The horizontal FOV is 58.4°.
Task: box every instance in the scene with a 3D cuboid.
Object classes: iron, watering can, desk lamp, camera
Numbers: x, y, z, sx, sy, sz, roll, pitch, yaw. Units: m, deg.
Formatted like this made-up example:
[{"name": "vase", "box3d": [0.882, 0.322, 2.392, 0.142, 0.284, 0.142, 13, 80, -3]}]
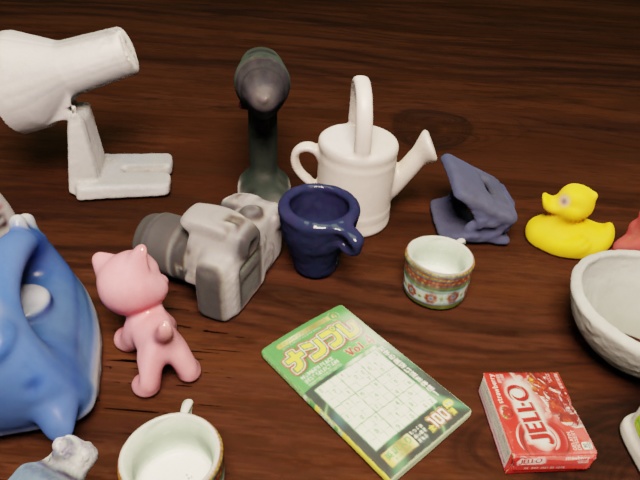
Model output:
[{"name": "iron", "box3d": [-0.268, 0.055, 0.514, 0.119, 0.141, 0.257, -7, 38, -13]}, {"name": "watering can", "box3d": [0.055, -0.109, 0.715, 0.173, 0.194, 0.100, -11, 40, -19]}, {"name": "desk lamp", "box3d": [-0.306, -0.166, 0.742, 0.203, 0.214, 0.117, -4, 38, -10]}, {"name": "camera", "box3d": [-0.126, -0.002, 0.636, 0.136, 0.101, 0.143, 15, 39, 15]}]

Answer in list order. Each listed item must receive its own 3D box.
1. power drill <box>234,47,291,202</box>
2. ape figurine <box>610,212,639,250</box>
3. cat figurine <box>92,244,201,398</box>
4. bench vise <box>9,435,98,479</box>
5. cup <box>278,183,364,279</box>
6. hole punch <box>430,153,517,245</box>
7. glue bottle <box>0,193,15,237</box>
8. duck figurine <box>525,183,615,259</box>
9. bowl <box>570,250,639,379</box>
[{"name": "power drill", "box3d": [-0.072, -0.143, 0.736, 0.075, 0.208, 0.229, -2, 38, -7]}, {"name": "ape figurine", "box3d": [0.389, 0.000, 0.685, 0.078, 0.092, 0.076, -3, 38, -8]}, {"name": "cat figurine", "box3d": [-0.165, 0.062, 0.534, 0.067, 0.118, 0.127, -20, 43, -28]}, {"name": "bench vise", "box3d": [-0.214, 0.174, 0.298, 0.121, 0.220, 0.207, 6, 37, 4]}, {"name": "cup", "box3d": [0.006, 0.002, 0.646, 0.092, 0.095, 0.117, -24, 45, -31]}, {"name": "hole punch", "box3d": [0.202, -0.056, 0.744, 0.101, 0.091, 0.108, 1, 37, -3]}, {"name": "glue bottle", "box3d": [-0.363, -0.039, 0.603, 0.037, 0.173, 0.078, 7, 37, 5]}, {"name": "duck figurine", "box3d": [0.321, -0.029, 0.723, 0.104, 0.086, 0.077, 13, 38, 13]}, {"name": "bowl", "box3d": [0.330, 0.087, 0.580, 0.167, 0.075, 0.167, 3, 37, -2]}]
